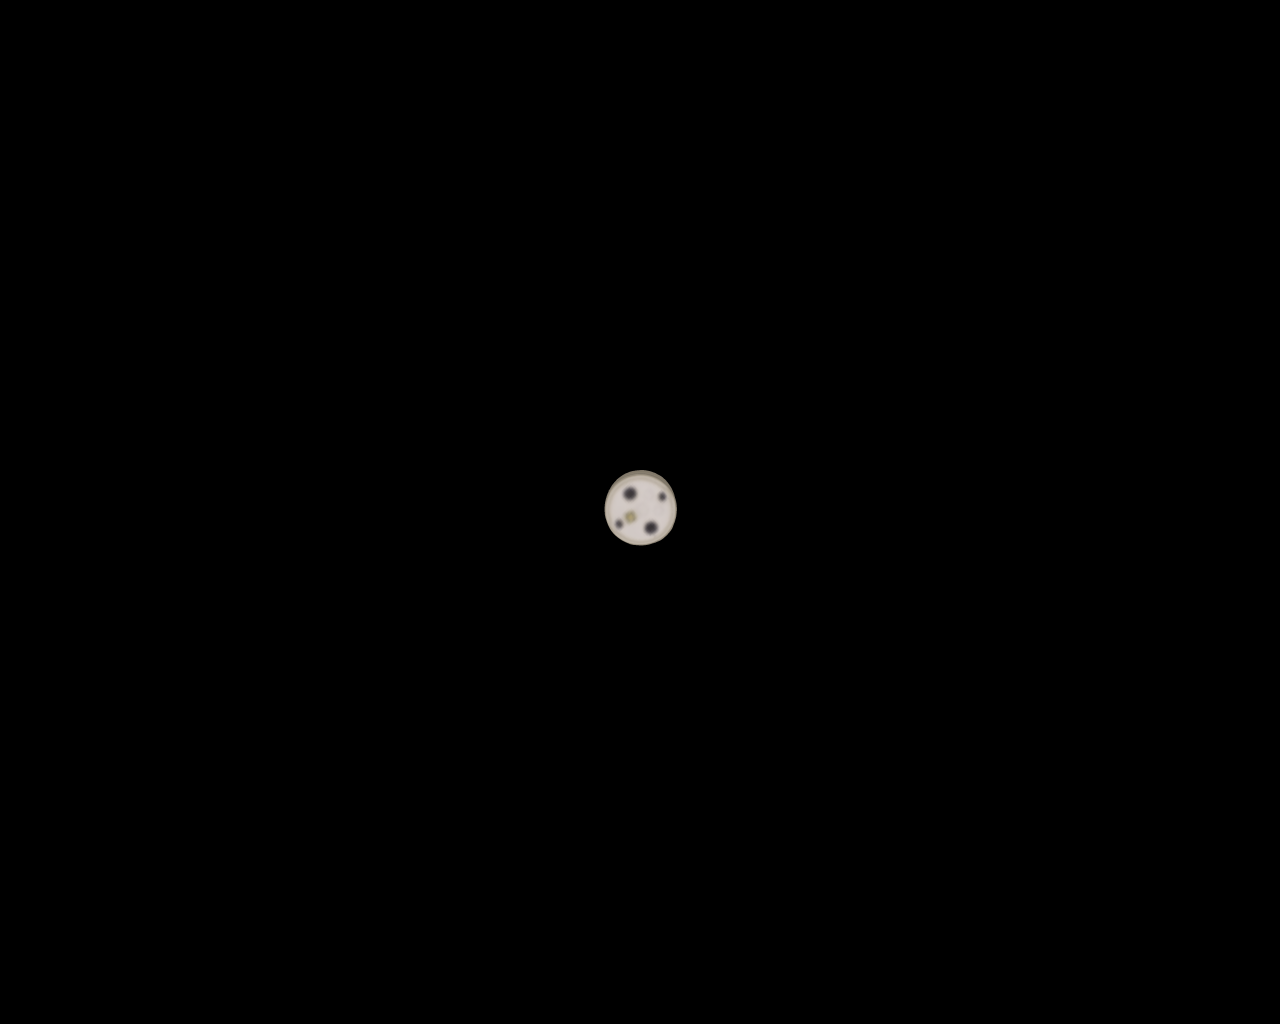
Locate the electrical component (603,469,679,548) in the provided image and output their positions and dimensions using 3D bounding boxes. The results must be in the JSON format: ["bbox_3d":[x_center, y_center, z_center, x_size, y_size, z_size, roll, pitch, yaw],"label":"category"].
[{"bbox_3d":[0.001,-0.003,0.650,0.045,0.045,0.055,0,4,0],"label":"electrical component"}]
